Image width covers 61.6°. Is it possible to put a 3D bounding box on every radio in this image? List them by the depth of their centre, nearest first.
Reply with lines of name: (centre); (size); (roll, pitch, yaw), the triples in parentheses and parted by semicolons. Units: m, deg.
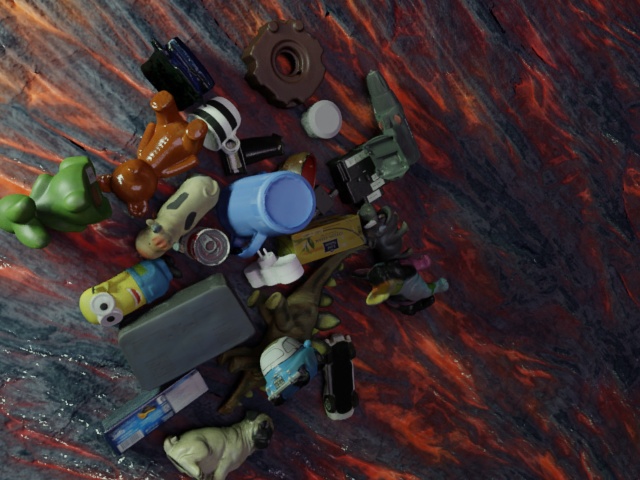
radio: (-0.250, 0.167, 1.002); (0.230, 0.073, 0.131); (-27, 113, -10)

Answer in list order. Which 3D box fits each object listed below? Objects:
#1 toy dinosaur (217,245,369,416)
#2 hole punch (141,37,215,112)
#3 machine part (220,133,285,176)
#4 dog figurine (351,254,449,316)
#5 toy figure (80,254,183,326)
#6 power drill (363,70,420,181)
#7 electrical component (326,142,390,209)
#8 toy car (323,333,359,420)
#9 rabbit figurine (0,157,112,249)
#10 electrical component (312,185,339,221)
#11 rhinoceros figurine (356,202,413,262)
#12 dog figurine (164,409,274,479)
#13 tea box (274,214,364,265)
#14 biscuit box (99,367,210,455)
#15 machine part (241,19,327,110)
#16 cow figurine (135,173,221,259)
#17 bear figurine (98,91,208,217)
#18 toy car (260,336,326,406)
toy dinosaur: (-0.062, 0.180, 1.141); (0.198, 0.105, 0.471); (36, 86, -34)
hole punch: (-0.249, -0.312, 0.989); (0.092, 0.116, 0.142); (-48, 115, -26)
machine part: (-0.139, -0.181, 1.101); (0.139, 0.039, 0.084); (-22, 96, -24)
dog figurine: (0.162, 0.106, 1.206); (0.219, 0.191, 0.108); (-5, 57, -34)
toy figure: (-0.347, 0.092, 0.986); (0.180, 0.089, 0.082); (-36, 99, -31)
power drill: (0.148, -0.241, 1.189); (0.231, 0.086, 0.207); (58, 24, -27)
electrical component: (0.091, -0.141, 1.219); (0.115, 0.058, 0.134); (-30, 108, -21)
toy car: (0.043, 0.312, 1.233); (0.073, 0.056, 0.201); (-6, 96, -22)
rabbit figurine: (-0.452, -0.045, 0.886); (0.170, 0.159, 0.121); (-17, 118, -3)
electrical component: (-0.001, -0.090, 1.192); (0.094, 0.021, 0.063); (-45, 113, -18)
rhinoceros figurine: (0.144, -0.014, 1.233); (0.112, 0.073, 0.190); (-28, 132, 1)
dog figurine: (-0.200, 0.399, 1.093); (0.190, 0.121, 0.172); (-50, 119, -32)
tea box: (-0.002, -0.003, 1.156); (0.170, 0.098, 0.068); (-18, 102, -25)
biscuit box: (-0.316, 0.317, 1.030); (0.203, 0.063, 0.059); (-33, 110, -22)
machine part: (-0.071, -0.363, 1.112); (0.179, 0.056, 0.179); (-4, 98, -29)
cow figurine: (-0.261, -0.042, 0.994); (0.085, 0.127, 0.195); (47, 70, -20)
bear figurine: (-0.304, -0.148, 0.966); (0.120, 0.132, 0.196); (41, 68, 4)
toy car: (-0.066, 0.241, 1.029); (0.109, 0.161, 0.103); (-42, 80, 14)
